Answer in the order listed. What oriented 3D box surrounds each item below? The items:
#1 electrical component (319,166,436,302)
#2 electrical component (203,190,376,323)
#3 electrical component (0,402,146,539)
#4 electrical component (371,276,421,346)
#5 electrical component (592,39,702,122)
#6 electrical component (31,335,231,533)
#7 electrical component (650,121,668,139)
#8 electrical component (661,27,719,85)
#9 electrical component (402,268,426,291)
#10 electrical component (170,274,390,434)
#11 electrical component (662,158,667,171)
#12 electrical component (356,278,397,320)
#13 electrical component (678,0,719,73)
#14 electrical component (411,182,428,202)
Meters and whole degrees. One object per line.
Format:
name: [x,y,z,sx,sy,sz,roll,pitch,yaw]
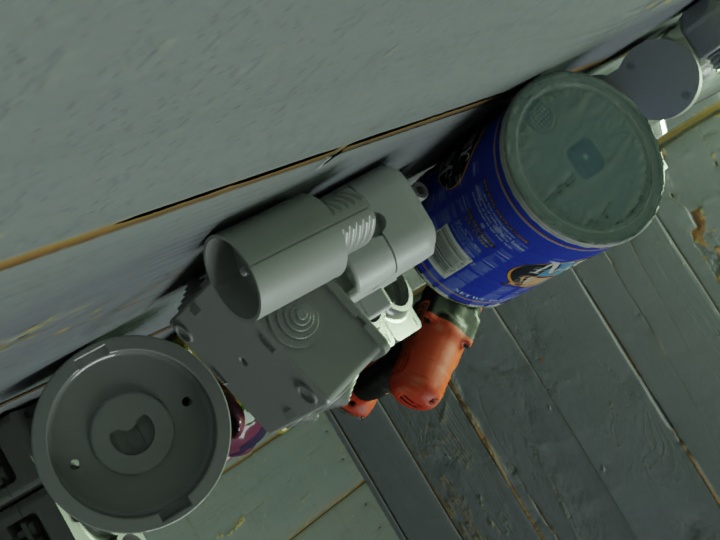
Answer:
electrical component: [0.001,-0.017,0.592,0.059,0.053,0.095,-30,176,-19]
electrical component: [-0.027,-0.012,0.501,0.081,0.043,0.043,-28,176,-32]
electrical component: [-0.192,0.163,0.701,0.062,0.150,0.089,-30,177,7]
electrical component: [-0.021,0.034,0.827,0.062,0.089,0.150,-33,176,30]
electrical component: [0.156,-0.102,0.706,0.138,0.052,0.074,-30,177,22]
electrical component: [-0.133,0.093,0.617,0.108,0.108,0.060,-30,-177,-18]
electrical component: [0.210,-0.121,0.866,0.078,0.057,0.058,-29,176,-28]
electrical component: [0.234,-0.152,0.746,0.062,0.043,0.043,-29,176,-42]
electrical component: [0.031,-0.015,0.796,0.048,0.062,0.048,-31,177,-2]
electrical component: [-0.045,0.033,0.557,0.048,0.099,0.100,-44,-176,-31]
electrical component: [0.188,-0.089,0.790,0.061,0.096,0.062,-32,177,21]
electrical component: [0.000,0.000,0.732,0.077,0.065,0.047,-30,178,-17]
electrical component: [0.234,-0.145,0.680,0.043,0.062,0.043,-31,176,-2]
electrical component: [0.020,-0.035,0.658,0.035,0.035,0.061,-28,174,-40]
